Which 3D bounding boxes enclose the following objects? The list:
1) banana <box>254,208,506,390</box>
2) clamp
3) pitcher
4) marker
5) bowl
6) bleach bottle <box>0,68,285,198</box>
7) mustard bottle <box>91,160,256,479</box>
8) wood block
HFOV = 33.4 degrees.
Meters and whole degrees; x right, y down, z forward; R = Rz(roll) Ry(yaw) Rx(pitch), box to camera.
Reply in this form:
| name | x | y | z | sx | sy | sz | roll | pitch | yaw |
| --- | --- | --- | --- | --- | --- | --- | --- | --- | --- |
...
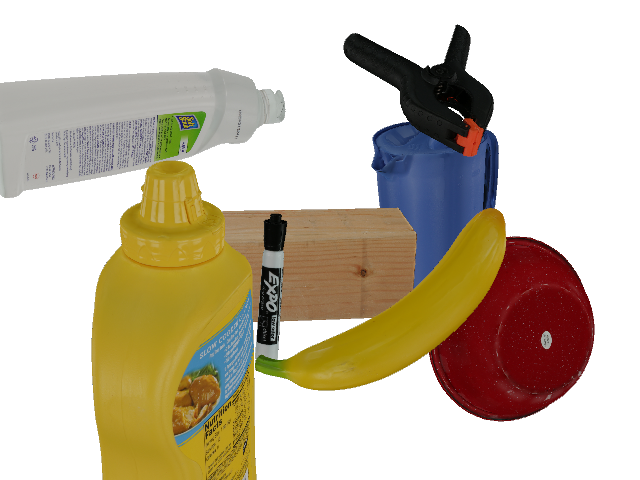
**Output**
| name | x | y | z | sx | sy | sz | roll | pitch | yaw |
| --- | --- | --- | --- | --- | --- | --- | --- | --- | --- |
| banana | 0.055 | 0.042 | 0.676 | 0.197 | 0.037 | 0.070 | -30 | 52 | -17 |
| clamp | 0.089 | -0.135 | 0.921 | 0.120 | 0.039 | 0.171 | -6 | 41 | -6 |
| pitcher | 0.142 | -0.020 | 1.290 | 0.149 | 0.243 | 0.145 | -1 | 23 | 7 |
| marker | -0.040 | 0.038 | 0.855 | 0.020 | 0.121 | 0.020 | 4 | 14 | -1 |
| bowl | 0.173 | 0.079 | 0.897 | 0.161 | 0.162 | 0.055 | 0 | 5 | -22 |
| bleach bottle | -0.155 | -0.100 | 0.927 | 0.250 | 0.068 | 0.103 | -8 | -32 | -19 |
| mustard bottle | -0.060 | 0.058 | 0.449 | 0.058 | 0.192 | 0.096 | 11 | 28 | 18 |
| wood block | -0.017 | 0.024 | 1.061 | 0.206 | 0.091 | 0.090 | -1 | 19 | -9 |
